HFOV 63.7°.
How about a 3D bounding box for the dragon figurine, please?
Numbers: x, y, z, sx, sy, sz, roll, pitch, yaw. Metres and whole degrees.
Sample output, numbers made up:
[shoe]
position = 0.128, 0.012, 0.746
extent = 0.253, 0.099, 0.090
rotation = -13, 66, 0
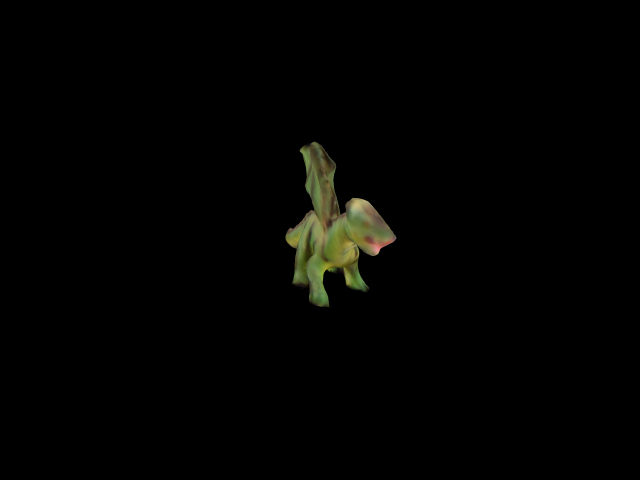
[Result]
[dragon figurine]
position = 0.003, -0.043, 0.850
extent = 0.122, 0.239, 0.415
rotation = -8, 22, -22
